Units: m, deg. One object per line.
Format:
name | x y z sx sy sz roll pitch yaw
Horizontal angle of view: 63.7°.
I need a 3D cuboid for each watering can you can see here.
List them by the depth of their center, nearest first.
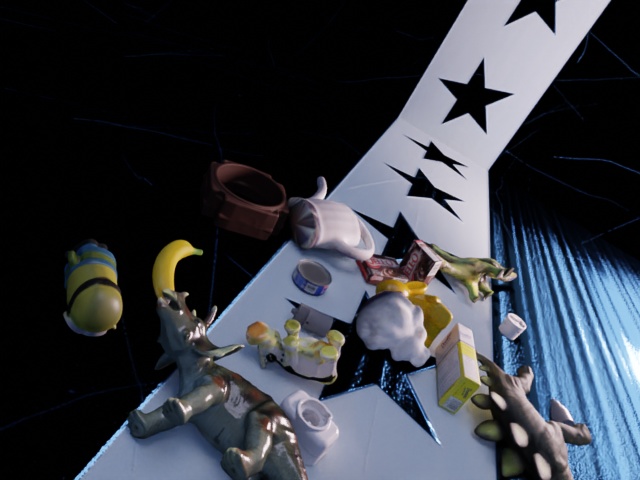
watering can | 0.004 -0.067 1.337 0.224 0.102 0.354 5 36 -37

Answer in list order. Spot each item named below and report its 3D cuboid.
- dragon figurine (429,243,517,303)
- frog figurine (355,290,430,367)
dragon figurine | 0.431 0.068 1.538 0.245 0.121 0.410 36 19 28
frog figurine | 0.153 0.188 1.053 0.138 0.120 0.162 -23 61 -14
